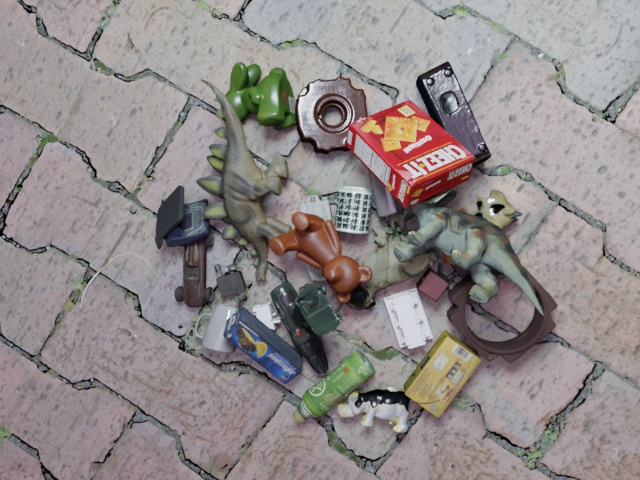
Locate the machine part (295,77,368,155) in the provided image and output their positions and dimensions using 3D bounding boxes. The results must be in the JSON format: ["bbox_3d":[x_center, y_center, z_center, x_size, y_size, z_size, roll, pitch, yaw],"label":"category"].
[{"bbox_3d":[0.028,-0.280,1.210,0.179,0.056,0.179,0,92,-5],"label":"machine part"}]

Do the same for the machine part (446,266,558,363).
[{"bbox_3d":[0.403,0.154,1.198,0.201,0.087,0.201,-42,87,8],"label":"machine part"}]

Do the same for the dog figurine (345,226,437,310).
[{"bbox_3d":[0.156,0.086,1.226,0.172,0.121,0.190,21,110,8],"label":"dog figurine"}]

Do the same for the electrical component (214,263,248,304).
[{"bbox_3d":[-0.209,0.102,1.286,0.078,0.045,0.102,-12,93,6],"label":"electrical component"}]

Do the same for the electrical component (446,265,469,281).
[{"bbox_3d":[0.320,0.049,1.230,0.094,0.021,0.063,-40,88,6],"label":"electrical component"}]

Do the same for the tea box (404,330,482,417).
[{"bbox_3d":[0.279,0.305,1.231,0.098,0.068,0.169,36,98,3],"label":"tea box"}]

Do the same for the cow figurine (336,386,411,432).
[{"bbox_3d":[0.125,0.383,1.255,0.167,0.068,0.098,10,89,2],"label":"cow figurine"}]

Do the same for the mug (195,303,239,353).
[{"bbox_3d":[-0.241,0.205,1.287,0.110,0.080,0.107,14,85,18],"label":"mug"}]

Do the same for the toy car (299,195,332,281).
[{"bbox_3d":[-0.003,-0.004,1.248,0.074,0.056,0.201,-8,94,7],"label":"toy car"}]

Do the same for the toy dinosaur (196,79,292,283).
[{"bbox_3d":[-0.173,-0.122,1.213,0.199,0.105,0.470,-1,108,10],"label":"toy dinosaur"}]

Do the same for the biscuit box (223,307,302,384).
[{"bbox_3d":[-0.129,0.246,1.243,0.059,0.063,0.202,-41,110,17],"label":"biscuit box"}]

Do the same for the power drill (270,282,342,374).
[{"bbox_3d":[-0.020,0.188,1.203,0.086,0.207,0.232,-28,81,-19],"label":"power drill"}]

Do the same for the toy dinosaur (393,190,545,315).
[{"bbox_3d":[0.291,-0.002,1.071,0.405,0.131,0.192,33,60,27],"label":"toy dinosaur"}]

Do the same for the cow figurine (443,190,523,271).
[{"bbox_3d":[0.359,-0.022,1.181,0.127,0.085,0.195,22,80,14],"label":"cow figurine"}]

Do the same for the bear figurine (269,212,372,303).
[{"bbox_3d":[0.006,0.041,1.151,0.120,0.132,0.196,-44,71,27],"label":"bear figurine"}]

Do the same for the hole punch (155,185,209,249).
[{"bbox_3d":[-0.322,-0.048,1.257,0.116,0.092,0.142,-34,50,32],"label":"hole punch"}]

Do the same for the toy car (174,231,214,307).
[{"bbox_3d":[-0.303,0.063,1.292,0.089,0.053,0.202,3,96,10],"label":"toy car"}]

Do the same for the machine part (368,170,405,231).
[{"bbox_3d":[0.149,-0.139,1.211,0.079,0.079,0.243,-13,93,7],"label":"machine part"}]

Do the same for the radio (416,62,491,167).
[{"bbox_3d":[0.286,-0.261,1.158,0.073,0.131,0.229,-26,91,9],"label":"radio"}]

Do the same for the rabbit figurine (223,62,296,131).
[{"bbox_3d":[-0.156,-0.320,1.216,0.170,0.121,0.159,-5,100,21],"label":"rabbit figurine"}]
